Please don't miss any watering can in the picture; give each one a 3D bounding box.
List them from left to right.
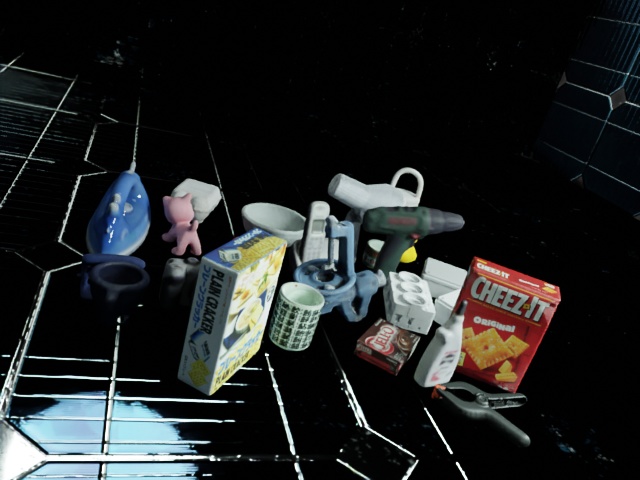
[{"bbox_3d":[0.243,-0.116,1.687,0.101,0.194,0.172,12,23,-11],"label":"watering can"}]

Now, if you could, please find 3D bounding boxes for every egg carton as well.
[{"bbox_3d":[-0.312,-0.100,1.429,0.107,0.069,0.150,16,22,-1],"label":"egg carton"}]

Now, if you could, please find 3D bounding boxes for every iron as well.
[{"bbox_3d":[-0.412,-0.062,1.177,0.119,0.141,0.258,11,23,-13],"label":"iron"}]

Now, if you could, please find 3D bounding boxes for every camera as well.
[{"bbox_3d":[-0.209,0.091,1.015,0.143,0.101,0.136,11,23,-14],"label":"camera"}]

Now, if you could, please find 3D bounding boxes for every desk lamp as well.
[{"bbox_3d":[0.078,-0.050,1.394,0.204,0.213,0.117,8,24,-19],"label":"desk lamp"}]

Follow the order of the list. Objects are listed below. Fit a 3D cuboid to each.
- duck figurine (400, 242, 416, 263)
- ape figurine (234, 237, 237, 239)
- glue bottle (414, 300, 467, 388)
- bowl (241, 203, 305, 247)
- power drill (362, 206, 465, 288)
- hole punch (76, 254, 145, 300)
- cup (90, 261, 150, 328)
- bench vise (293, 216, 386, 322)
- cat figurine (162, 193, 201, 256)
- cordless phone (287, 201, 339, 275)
[{"bbox_3d":[0.230,0.007,1.534,0.077,0.086,0.105,25,24,20],"label":"duck figurine"},{"bbox_3d":[-0.176,0.035,1.180,0.077,0.092,0.076,27,25,24],"label":"ape figurine"},{"bbox_3d":[0.224,0.180,1.012,0.078,0.173,0.037,-3,29,-39],"label":"glue bottle"},{"bbox_3d":[-0.114,-0.024,1.383,0.167,0.075,0.167,14,22,-6],"label":"bowl"},{"bbox_3d":[0.199,0.013,1.338,0.230,0.208,0.075,12,23,-10],"label":"power drill"},{"bbox_3d":[-0.369,0.050,1.012,0.109,0.091,0.101,6,25,-24],"label":"hole punch"},{"bbox_3d":[-0.328,0.100,0.920,0.092,0.095,0.117,11,23,-13],"label":"cup"},{"bbox_3d":[0.038,0.051,1.123,0.208,0.220,0.121,-9,33,-46],"label":"bench vise"},{"bbox_3d":[-0.298,-0.043,1.243,0.067,0.118,0.127,-3,29,-39],"label":"cat figurine"},{"bbox_3d":[0.012,0.004,1.258,0.148,0.185,0.093,-4,30,-40],"label":"cordless phone"}]
